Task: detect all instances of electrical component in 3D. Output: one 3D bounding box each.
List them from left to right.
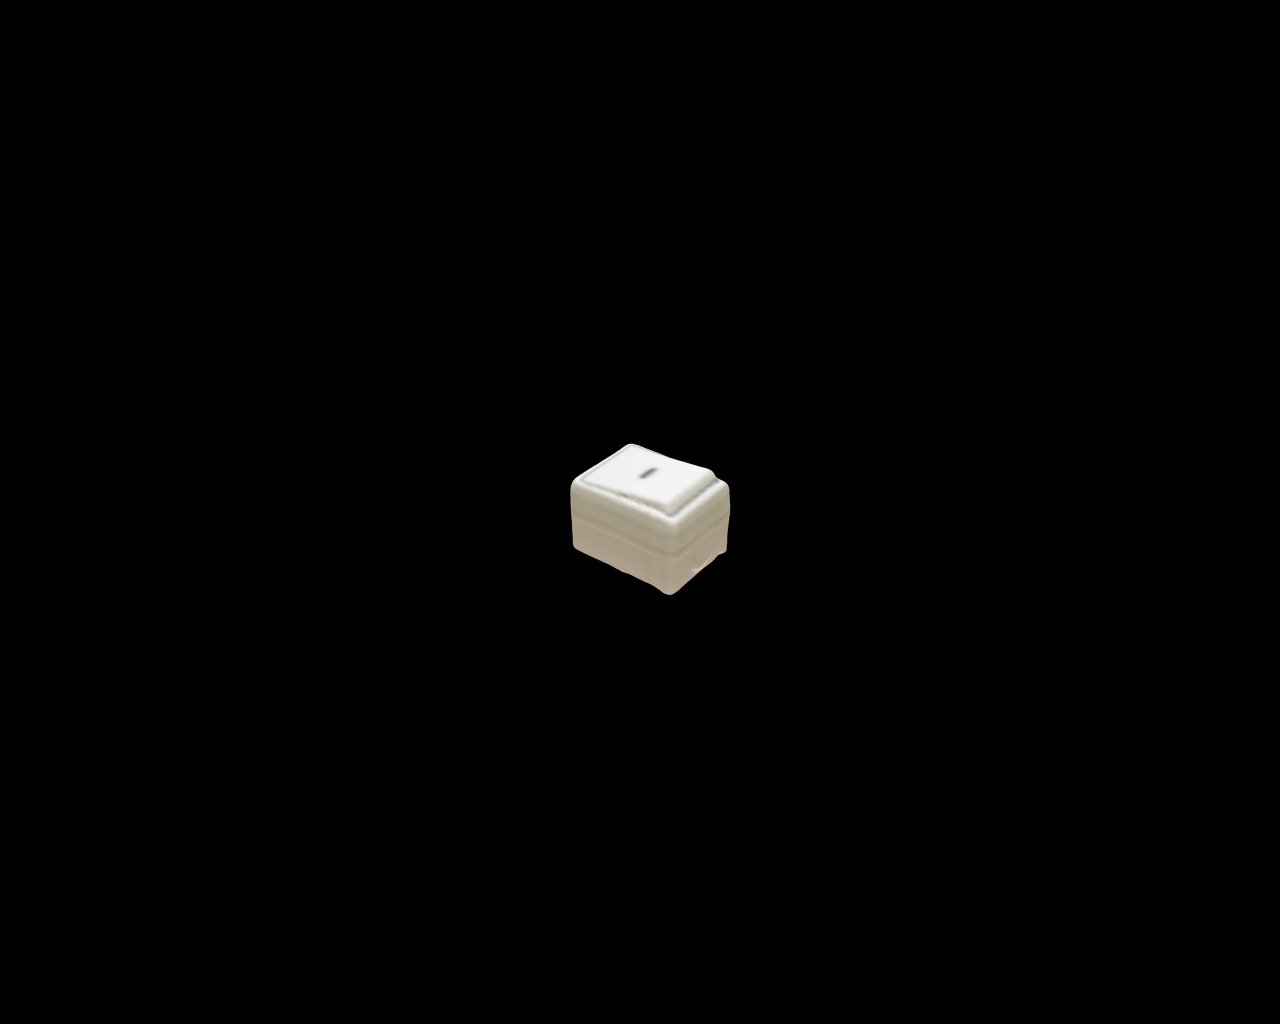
[{"bbox_3d":[0.001,-0.003,0.650,0.096,0.061,0.062,24,41,31],"label":"electrical component"}]
